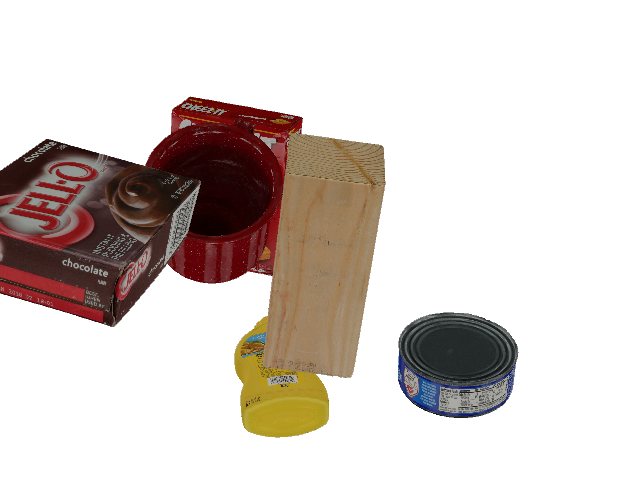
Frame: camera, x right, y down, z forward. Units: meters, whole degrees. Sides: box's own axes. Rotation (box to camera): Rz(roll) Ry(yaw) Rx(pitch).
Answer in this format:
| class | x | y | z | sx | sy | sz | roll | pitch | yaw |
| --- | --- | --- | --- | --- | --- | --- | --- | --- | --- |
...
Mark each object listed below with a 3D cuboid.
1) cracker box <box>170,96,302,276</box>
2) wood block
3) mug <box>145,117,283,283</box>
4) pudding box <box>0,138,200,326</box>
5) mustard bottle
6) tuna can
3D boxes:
| class | x | y | z | sx | sy | sz | roll | pitch | yaw |
| --- | --- | --- | --- | --- | --- | --- | --- | --- | --- |
| cracker box | -0.118 | -0.070 | 1.430 | 0.164 | 0.214 | 0.072 | 12 | 26 | 13 |
| wood block | 0.002 | 0.016 | 1.002 | 0.090 | 0.206 | 0.091 | 7 | 28 | -2 |
| mug | -0.072 | -0.032 | 0.747 | 0.093 | 0.117 | 0.081 | 16 | -28 | 2 |
| pudding box | -0.120 | -0.008 | 0.525 | 0.090 | 0.039 | 0.113 | 16 | 24 | 6 |
| mustard bottle | -0.051 | 0.146 | 1.235 | 0.096 | 0.058 | 0.191 | -6 | 30 | -7 |
| tuna can | 0.099 | 0.090 | 0.775 | 0.086 | 0.034 | 0.086 | 0 | 31 | 0 |
